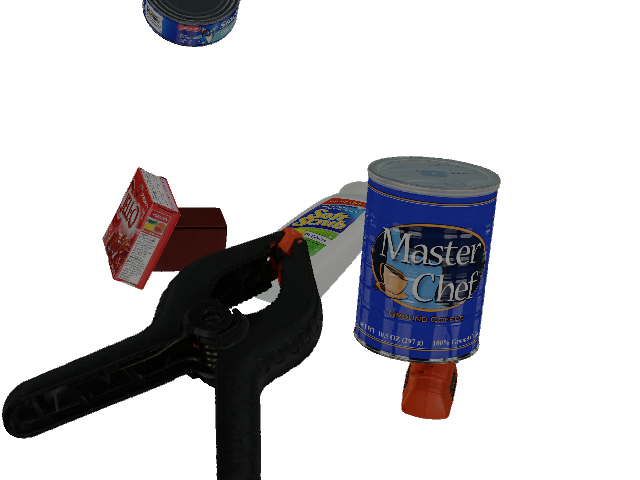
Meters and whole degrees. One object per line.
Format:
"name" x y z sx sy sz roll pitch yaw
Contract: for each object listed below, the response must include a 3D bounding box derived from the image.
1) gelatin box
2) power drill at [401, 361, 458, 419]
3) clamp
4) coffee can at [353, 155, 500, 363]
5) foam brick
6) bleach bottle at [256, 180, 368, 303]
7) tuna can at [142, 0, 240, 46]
"gelatin box" -0.151 -0.012 0.888 0.030 0.073 0.089 23 15 -25
"power drill" 0.121 0.091 1.121 0.057 0.188 0.184 9 26 10
"clamp" -0.043 0.055 0.484 0.120 0.039 0.171 29 48 22
"coffee can" 0.083 0.013 0.844 0.103 0.140 0.103 4 17 -1
"foam brick" -0.140 -0.002 1.119 0.078 0.051 0.053 -1 24 -12
"bleach bottle" 0.008 -0.011 1.322 0.103 0.068 0.250 14 36 24
"tuna can" -0.114 -0.213 0.941 0.086 0.086 0.034 0 -31 -12
